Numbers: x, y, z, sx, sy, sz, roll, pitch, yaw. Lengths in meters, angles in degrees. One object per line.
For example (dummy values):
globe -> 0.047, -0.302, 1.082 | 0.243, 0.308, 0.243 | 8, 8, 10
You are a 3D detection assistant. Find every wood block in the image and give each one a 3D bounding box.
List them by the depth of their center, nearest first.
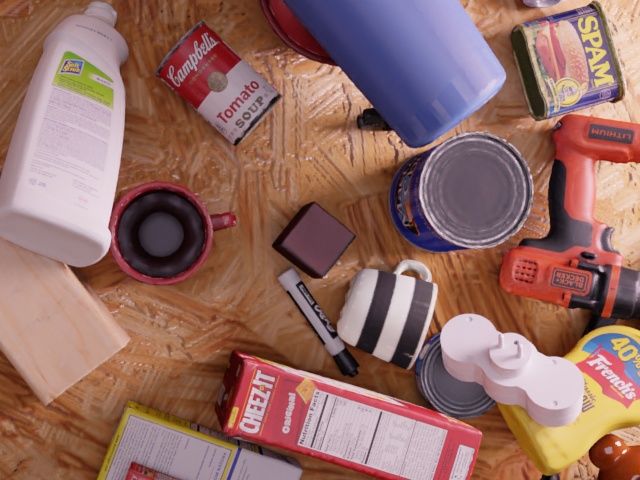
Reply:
wood block -> -0.271, 0.038, 0.963 | 0.090, 0.091, 0.206 | -37, 93, -7

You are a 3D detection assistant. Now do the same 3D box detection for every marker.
marker -> 0.000, 0.081, 1.029 | 0.020, 0.020, 0.121 | -34, 92, -7

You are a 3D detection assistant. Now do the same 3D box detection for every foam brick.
foam brick -> -0.007, 0.001, 1.001 | 0.053, 0.078, 0.051 | 38, 83, -6

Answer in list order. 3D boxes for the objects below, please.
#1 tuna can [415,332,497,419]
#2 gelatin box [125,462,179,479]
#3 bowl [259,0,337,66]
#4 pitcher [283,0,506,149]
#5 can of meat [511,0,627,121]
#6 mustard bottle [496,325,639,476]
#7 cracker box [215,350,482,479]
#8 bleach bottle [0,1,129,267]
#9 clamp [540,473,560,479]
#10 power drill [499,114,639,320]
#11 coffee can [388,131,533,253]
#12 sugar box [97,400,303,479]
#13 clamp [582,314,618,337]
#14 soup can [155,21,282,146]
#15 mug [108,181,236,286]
tuna can -> 0.136, 0.129, 1.035 | 0.086, 0.034, 0.086 | 0, 88, -7
gelatin box -> -0.152, 0.254, 0.957 | 0.073, 0.030, 0.089 | 23, 94, -6
bowl -> 0.017, -0.242, 1.022 | 0.162, 0.055, 0.162 | 0, 88, -7
pitcher -> 0.057, -0.209, 0.937 | 0.149, 0.145, 0.243 | -38, 95, 4
can of meat -> 0.241, -0.174, 1.047 | 0.084, 0.057, 0.102 | -16, 89, -4
mustard bottle -> 0.268, 0.135, 1.003 | 0.191, 0.058, 0.096 | -27, 68, -9
cracker box -> 0.017, 0.165, 0.956 | 0.213, 0.164, 0.072 | 18, 84, -6
bleach bottle -> -0.213, -0.107, 0.950 | 0.102, 0.068, 0.250 | 24, 55, -25
clamp -> 0.156, 0.329, 1.030 | 0.164, 0.036, 0.210 | -3, 89, 0
power drill -> 0.278, -0.019, 1.028 | 0.184, 0.057, 0.187 | 12, 84, 10
coffee can -> 0.126, -0.041, 0.986 | 0.102, 0.140, 0.103 | 0, 88, -7
sugar box -> -0.114, 0.224, 0.998 | 0.176, 0.048, 0.093 | 22, 89, -9
clamp -> 0.342, 0.078, 1.058 | 0.171, 0.039, 0.120 | -36, 83, -1
soup can -> -0.095, -0.145, 1.000 | 0.102, 0.068, 0.068 | 42, 84, -5
mug -> -0.135, -0.008, 0.984 | 0.117, 0.081, 0.093 | -15, 90, -7
